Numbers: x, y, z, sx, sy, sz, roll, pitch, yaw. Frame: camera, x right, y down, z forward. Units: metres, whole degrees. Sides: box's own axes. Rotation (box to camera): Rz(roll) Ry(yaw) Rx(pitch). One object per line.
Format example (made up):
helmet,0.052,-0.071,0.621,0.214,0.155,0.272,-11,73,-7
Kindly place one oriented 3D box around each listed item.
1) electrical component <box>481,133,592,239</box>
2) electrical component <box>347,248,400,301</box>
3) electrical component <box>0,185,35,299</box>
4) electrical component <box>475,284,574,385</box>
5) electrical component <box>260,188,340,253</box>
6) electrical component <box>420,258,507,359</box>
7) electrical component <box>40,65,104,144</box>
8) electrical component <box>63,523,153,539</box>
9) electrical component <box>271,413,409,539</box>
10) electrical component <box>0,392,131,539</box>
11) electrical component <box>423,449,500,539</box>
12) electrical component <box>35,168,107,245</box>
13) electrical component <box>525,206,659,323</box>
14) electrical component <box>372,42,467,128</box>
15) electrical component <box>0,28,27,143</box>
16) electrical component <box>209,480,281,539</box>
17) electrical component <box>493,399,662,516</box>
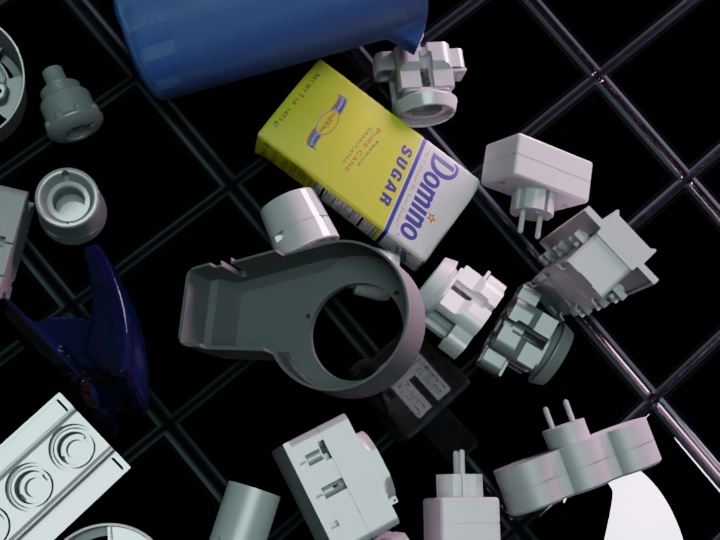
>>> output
electrical component,0.149,-0.065,0.921,0.083,0.047,0.075,17,74,-28
electrical component,0.000,0.000,0.898,0.062,0.043,0.043,14,76,-5
electrical component,-0.299,-0.021,0.850,0.056,0.050,0.089,13,76,-7
electrical component,0.141,0.060,0.900,0.057,0.058,0.078,31,79,0
electrical component,-0.051,-0.037,0.893,0.055,0.055,0.047,-22,79,-13
electrical component,0.078,0.027,0.896,0.057,0.058,0.078,37,59,2
electrical component,-0.244,-0.139,0.889,0.048,0.048,0.062,-23,76,-13
electrical component,-0.189,0.239,0.804,0.099,0.064,0.099,2,77,-9
electrical component,0.005,0.206,0.821,0.060,0.105,0.186,-26,83,-14
electrical component,-0.245,0.164,0.812,0.121,0.063,0.078,-43,87,-15
electrical component,0.080,0.182,0.859,0.047,0.065,0.076,2,77,-9
electrical component,-0.234,-0.052,0.869,0.055,0.047,0.055,2,77,-9
electrical component,0.185,0.000,0.888,0.063,0.121,0.078,-42,87,-13
electrical component,0.054,-0.160,0.935,0.078,0.058,0.057,-5,76,-11
electrical component,-0.319,-0.148,0.868,0.099,0.064,0.099,2,77,-9
electrical component,-0.095,0.209,0.836,0.043,0.043,0.081,19,75,-5
electrical component,0.174,0.145,0.890,0.138,0.052,0.073,-17,81,-12
